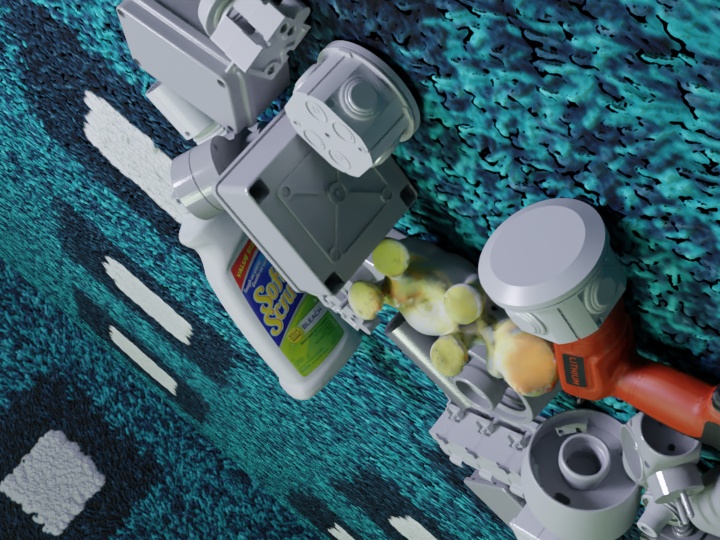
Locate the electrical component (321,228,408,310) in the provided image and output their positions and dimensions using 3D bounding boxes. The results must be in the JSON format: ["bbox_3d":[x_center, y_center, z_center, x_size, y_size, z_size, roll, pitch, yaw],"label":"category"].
[{"bbox_3d":[0.000,0.000,0.879,0.066,0.076,0.047,32,159,27],"label":"electrical component"}]

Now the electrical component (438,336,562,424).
[{"bbox_3d":[0.109,0.078,0.867,0.108,0.060,0.108,36,161,15],"label":"electrical component"}]

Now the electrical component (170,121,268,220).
[{"bbox_3d":[-0.081,-0.085,0.818,0.052,0.074,0.138,63,-158,-5],"label":"electrical component"}]

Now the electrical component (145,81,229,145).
[{"bbox_3d":[-0.137,-0.132,0.908,0.081,0.043,0.043,48,160,-21],"label":"electrical component"}]

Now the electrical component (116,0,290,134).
[{"bbox_3d":[-0.112,-0.160,0.771,0.113,0.057,0.078,36,161,15],"label":"electrical component"}]

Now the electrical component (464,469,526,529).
[{"bbox_3d":[0.169,0.232,1.114,0.099,0.048,0.100,45,161,-12],"label":"electrical component"}]

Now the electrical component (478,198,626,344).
[{"bbox_3d":[0.117,0.001,0.648,0.080,0.080,0.051,20,157,47],"label":"electrical component"}]

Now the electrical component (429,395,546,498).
[{"bbox_3d":[0.128,0.160,1.009,0.121,0.063,0.078,19,152,49],"label":"electrical component"}]

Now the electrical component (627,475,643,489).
[{"bbox_3d":[0.222,0.184,0.919,0.040,0.040,0.046,35,155,18],"label":"electrical component"}]

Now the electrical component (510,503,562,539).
[{"bbox_3d":[0.191,0.242,1.018,0.061,0.096,0.061,26,156,38],"label":"electrical component"}]

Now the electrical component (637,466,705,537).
[{"bbox_3d":[0.238,0.176,0.829,0.048,0.062,0.048,36,161,15],"label":"electrical component"}]

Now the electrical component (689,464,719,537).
[{"bbox_3d":[0.283,0.176,0.767,0.079,0.044,0.077,41,162,1],"label":"electrical component"}]

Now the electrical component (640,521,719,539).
[{"bbox_3d":[0.278,0.228,0.880,0.062,0.061,0.096,20,144,48],"label":"electrical component"}]

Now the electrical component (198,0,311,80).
[{"bbox_3d":[-0.072,-0.160,0.697,0.055,0.066,0.048,44,-162,16],"label":"electrical component"}]

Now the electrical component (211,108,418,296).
[{"bbox_3d":[-0.031,-0.055,0.766,0.056,0.108,0.108,9,143,54],"label":"electrical component"}]

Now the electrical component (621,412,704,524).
[{"bbox_3d":[0.223,0.143,0.777,0.077,0.044,0.079,82,174,-63],"label":"electrical component"}]

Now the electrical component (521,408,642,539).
[{"bbox_3d":[0.180,0.164,0.865,0.099,0.099,0.064,32,153,25],"label":"electrical component"}]

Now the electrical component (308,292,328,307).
[{"bbox_3d":[-0.030,0.008,1.007,0.077,0.044,0.079,17,150,52],"label":"electrical component"}]

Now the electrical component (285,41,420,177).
[{"bbox_3d":[-0.005,-0.104,0.696,0.080,0.051,0.080,36,161,15],"label":"electrical component"}]

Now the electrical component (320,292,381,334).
[{"bbox_3d":[0.001,0.015,0.945,0.066,0.055,0.048,40,162,5],"label":"electrical component"}]
